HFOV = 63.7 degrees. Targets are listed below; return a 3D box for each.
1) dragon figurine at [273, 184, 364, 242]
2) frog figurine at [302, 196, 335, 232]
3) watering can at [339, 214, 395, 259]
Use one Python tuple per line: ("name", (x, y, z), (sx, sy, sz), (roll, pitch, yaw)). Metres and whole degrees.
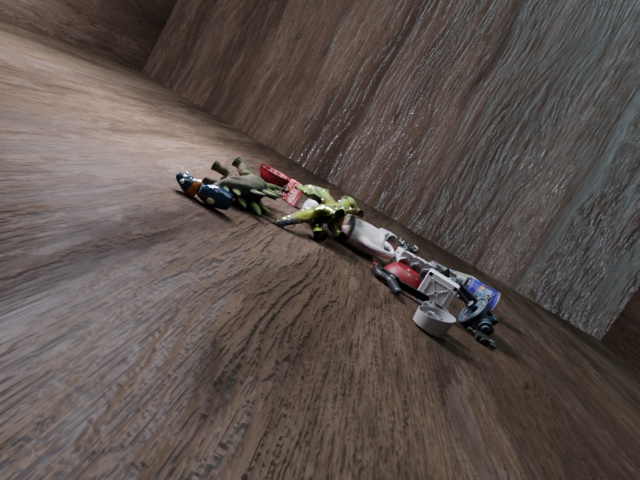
("dragon figurine", (-0.012, -0.111, 1.736), (0.410, 0.120, 0.247), (4, 31, -34))
("frog figurine", (0.006, -0.093, 1.857), (0.137, 0.120, 0.162), (-4, 25, -5))
("watering can", (0.168, -0.017, 1.939), (0.223, 0.103, 0.352), (27, 12, -10))
